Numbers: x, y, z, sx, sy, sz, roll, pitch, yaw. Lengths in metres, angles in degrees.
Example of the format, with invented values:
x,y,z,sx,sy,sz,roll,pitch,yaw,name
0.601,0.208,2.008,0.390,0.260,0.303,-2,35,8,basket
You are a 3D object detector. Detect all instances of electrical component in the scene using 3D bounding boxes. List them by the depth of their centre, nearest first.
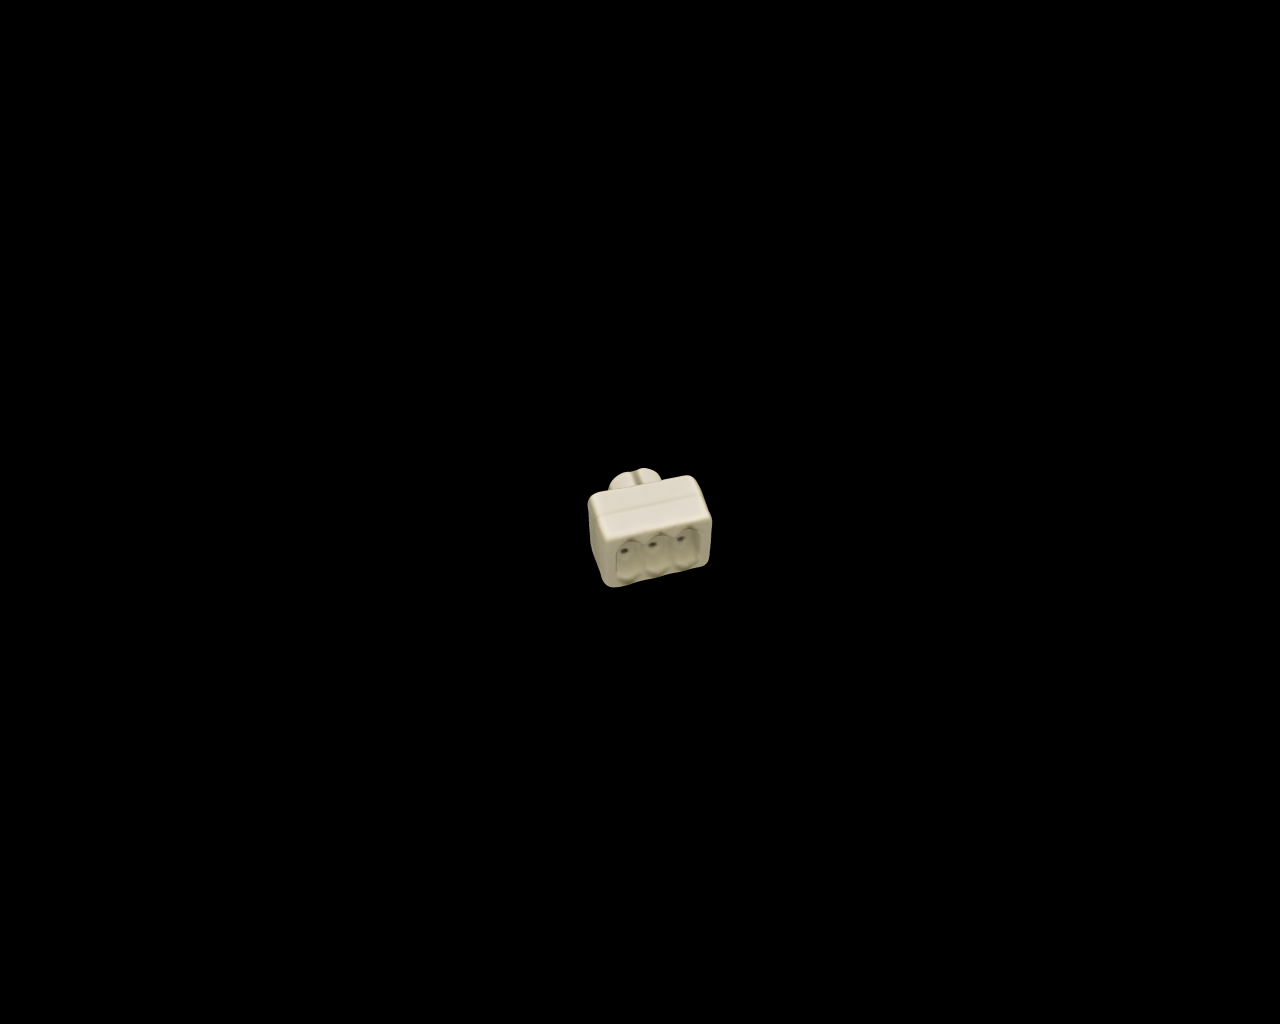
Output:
x,y,z,sx,sy,sz,roll,pitch,yaw,name
0.001,-0.003,0.650,0.066,0.077,0.047,-12,-39,-10,electrical component
